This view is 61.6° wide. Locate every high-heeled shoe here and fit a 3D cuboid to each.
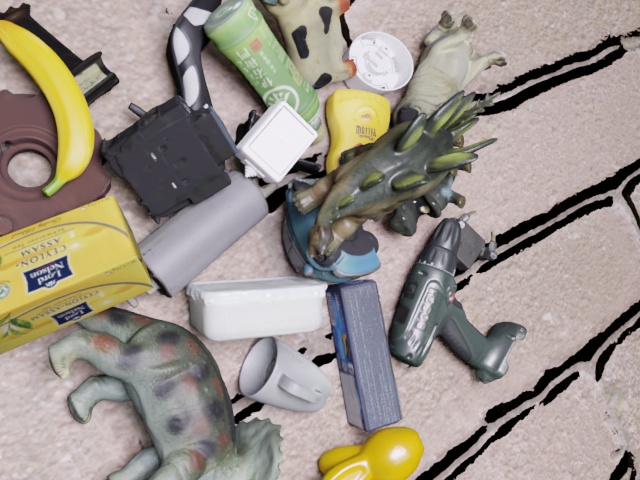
[{"bbox_3d":[-0.142,-0.209,0.705,0.145,0.086,0.248,31,76,-21],"label":"high-heeled shoe"}]

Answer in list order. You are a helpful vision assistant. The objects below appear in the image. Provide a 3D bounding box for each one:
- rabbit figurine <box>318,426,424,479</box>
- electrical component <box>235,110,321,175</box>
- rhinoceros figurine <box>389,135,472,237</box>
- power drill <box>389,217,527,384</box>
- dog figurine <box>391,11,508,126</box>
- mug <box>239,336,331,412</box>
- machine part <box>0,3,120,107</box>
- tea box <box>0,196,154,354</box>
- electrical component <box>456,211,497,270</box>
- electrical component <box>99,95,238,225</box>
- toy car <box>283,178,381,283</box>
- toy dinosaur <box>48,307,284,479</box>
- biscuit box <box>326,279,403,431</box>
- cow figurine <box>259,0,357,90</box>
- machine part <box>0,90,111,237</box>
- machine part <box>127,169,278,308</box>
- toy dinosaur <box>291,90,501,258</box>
[{"bbox_3d":[0.077,0.325,0.715,0.162,0.122,0.173,15,97,-1],"label":"rabbit figurine"},{"bbox_3d":[-0.053,-0.130,0.737,0.119,0.075,0.047,13,79,-19],"label":"electrical component"},{"bbox_3d":[0.163,-0.086,0.817,0.190,0.112,0.073,-60,139,-33],"label":"rhinoceros figurine"},{"bbox_3d":[0.218,0.108,0.825,0.207,0.086,0.232,36,75,-22],"label":"power drill"},{"bbox_3d":[0.175,-0.253,0.864,0.121,0.172,0.190,42,102,-11],"label":"dog figurine"},{"bbox_3d":[-0.033,0.182,0.692,0.107,0.110,0.081,32,73,-30],"label":"mug"},{"bbox_3d":[-0.316,-0.217,0.641,0.139,0.039,0.084,39,62,-14],"label":"machine part"},{"bbox_3d":[-0.276,0.034,0.563,0.170,0.068,0.098,-25,57,-16],"label":"tea box"},{"bbox_3d":[0.240,0.002,0.874,0.102,0.045,0.078,47,65,-12],"label":"electrical component"},{"bbox_3d":[-0.168,-0.099,0.631,0.134,0.058,0.114,-32,124,0],"label":"electrical component"},{"bbox_3d":[-0.001,-0.002,0.725,0.109,0.103,0.162,-9,62,-49],"label":"toy car"},{"bbox_3d":[-0.174,0.179,0.616,0.192,0.131,0.404,-24,85,-34],"label":"toy dinosaur"},{"bbox_3d":[0.060,0.158,0.760,0.063,0.059,0.202,-8,87,-25],"label":"biscuit box"},{"bbox_3d":[-0.025,-0.297,0.731,0.127,0.086,0.194,-31,136,-20],"label":"cow figurine"},{"bbox_3d":[-0.330,-0.082,0.611,0.179,0.056,0.179,4,80,-25],"label":"machine part"},{"bbox_3d":[-0.149,-0.010,0.675,0.243,0.079,0.079,-42,101,-23],"label":"machine part"},{"bbox_3d":[0.115,-0.101,0.674,0.105,0.199,0.471,56,39,-9],"label":"toy dinosaur"}]
